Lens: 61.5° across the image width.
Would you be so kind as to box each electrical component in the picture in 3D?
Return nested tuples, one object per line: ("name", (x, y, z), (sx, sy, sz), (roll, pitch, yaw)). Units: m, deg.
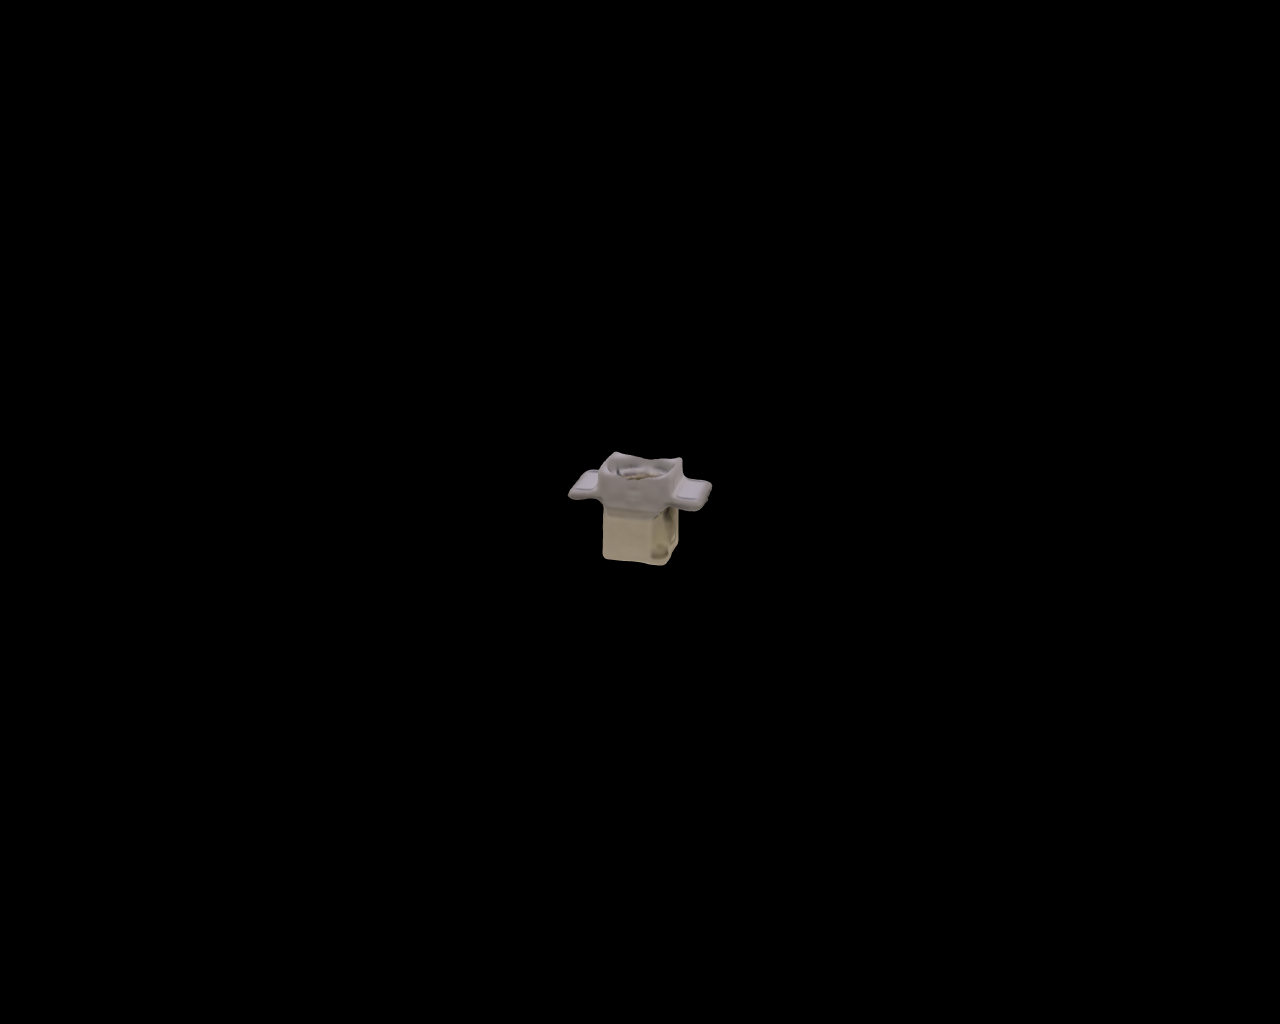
("electrical component", (0.001, -0.003, 0.650), (0.081, 0.063, 0.042), (6, 24, 14))
